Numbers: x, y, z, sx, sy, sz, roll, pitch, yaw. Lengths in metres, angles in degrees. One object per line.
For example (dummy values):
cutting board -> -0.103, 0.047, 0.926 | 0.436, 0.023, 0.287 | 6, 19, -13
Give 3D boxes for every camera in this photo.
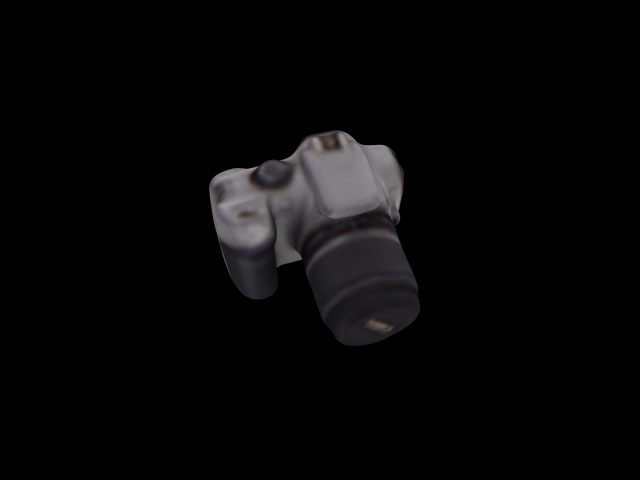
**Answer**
camera -> 0.004, 0.001, 0.400 | 0.143, 0.101, 0.136 | -14, 58, -9
